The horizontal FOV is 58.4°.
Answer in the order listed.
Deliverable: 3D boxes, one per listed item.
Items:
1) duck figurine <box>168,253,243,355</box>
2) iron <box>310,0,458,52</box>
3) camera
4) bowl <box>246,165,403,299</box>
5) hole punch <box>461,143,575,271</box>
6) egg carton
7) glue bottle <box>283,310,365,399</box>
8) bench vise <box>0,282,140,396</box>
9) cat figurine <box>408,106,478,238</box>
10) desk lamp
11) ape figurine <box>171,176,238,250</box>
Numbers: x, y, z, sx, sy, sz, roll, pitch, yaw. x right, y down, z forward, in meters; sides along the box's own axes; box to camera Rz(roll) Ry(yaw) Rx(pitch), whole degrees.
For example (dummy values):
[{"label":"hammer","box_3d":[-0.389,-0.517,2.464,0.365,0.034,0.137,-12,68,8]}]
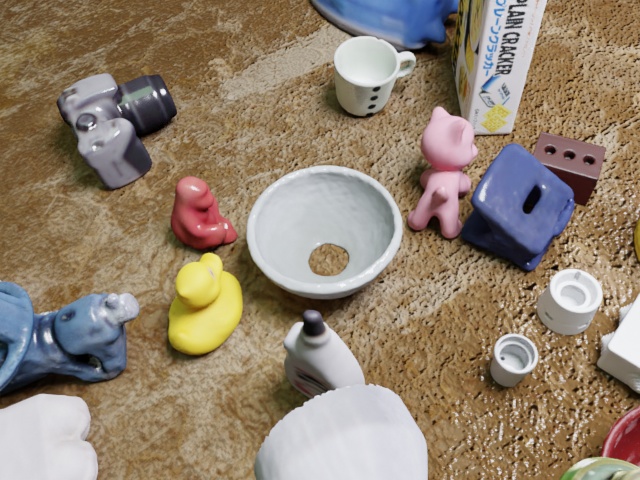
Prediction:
[{"label":"duck figurine","box_3d":[-0.127,0.062,0.601,0.077,0.086,0.105,15,59,15]},{"label":"iron","box_3d":[0.087,-0.385,0.846,0.257,0.141,0.119,24,62,20]},{"label":"camera","box_3d":[-0.260,-0.165,0.757,0.137,0.101,0.143,-27,58,-12]},{"label":"bowl","box_3d":[0.006,0.002,0.636,0.167,0.075,0.167,-2,56,4]},{"label":"hole punch","box_3d":[0.224,-0.039,0.632,0.101,0.091,0.109,28,63,22]},{"label":"egg carton","box_3d":[-0.283,0.209,0.528,0.150,0.069,0.107,-22,57,-9]},{"label":"glue bottle","box_3d":[-0.001,0.104,0.509,0.078,0.173,0.037,21,61,19]},{"label":"bench vise","box_3d":[-0.289,0.068,0.532,0.208,0.220,0.121,-30,58,-14]},{"label":"cat figurine","box_3d":[0.143,-0.086,0.655,0.067,0.118,0.128,10,58,12]},{"label":"desk lamp","box_3d":[0.046,0.228,0.397,0.118,0.214,0.203,-23,57,-9]},{"label":"ape figurine","box_3d":[-0.141,-0.036,0.665,0.076,0.092,0.078,-3,56,3]}]
